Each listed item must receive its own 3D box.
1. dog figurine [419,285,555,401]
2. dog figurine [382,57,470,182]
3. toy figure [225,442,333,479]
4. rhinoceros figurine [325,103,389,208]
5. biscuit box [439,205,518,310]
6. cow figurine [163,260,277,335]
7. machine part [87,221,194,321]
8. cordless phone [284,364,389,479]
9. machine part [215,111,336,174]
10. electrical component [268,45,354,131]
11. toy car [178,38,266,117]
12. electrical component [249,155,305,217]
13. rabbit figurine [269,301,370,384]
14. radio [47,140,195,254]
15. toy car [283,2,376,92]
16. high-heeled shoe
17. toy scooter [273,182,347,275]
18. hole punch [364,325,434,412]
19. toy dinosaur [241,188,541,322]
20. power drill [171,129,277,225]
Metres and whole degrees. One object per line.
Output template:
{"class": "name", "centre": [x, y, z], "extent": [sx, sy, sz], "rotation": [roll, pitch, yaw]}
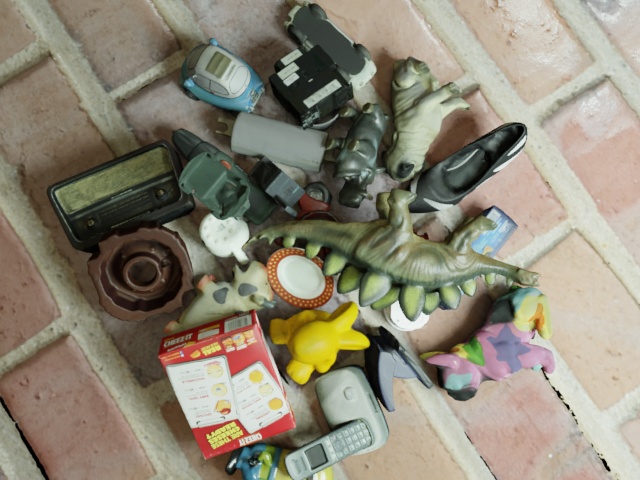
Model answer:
{"class": "dog figurine", "centre": [0.286, 0.179, 0.939], "extent": [0.219, 0.108, 0.191], "rotation": [-4, 85, 1]}
{"class": "dog figurine", "centre": [0.154, -0.222, 0.992], "extent": [0.190, 0.121, 0.172], "rotation": [-49, 53, 11]}
{"class": "toy figure", "centre": [-0.066, 0.392, 0.917], "extent": [0.180, 0.082, 0.089], "rotation": [18, 86, 3]}
{"class": "rhinoceros figurine", "centre": [0.068, -0.151, 0.954], "extent": [0.073, 0.112, 0.190], "rotation": [3, 71, 39]}
{"class": "biscuit box", "centre": [0.269, 0.032, 0.975], "extent": [0.059, 0.063, 0.202], "rotation": [40, 84, 4]}
{"class": "cow figurine", "centre": [-0.163, 0.117, 0.943], "extent": [0.127, 0.085, 0.195], "rotation": [39, 87, 0]}
{"class": "machine part", "centre": [-0.306, 0.052, 0.929], "extent": [0.179, 0.056, 0.179], "rotation": [-5, 111, -12]}
{"class": "cordless phone", "centre": [0.011, 0.305, 0.904], "extent": [0.184, 0.089, 0.146], "rotation": [-22, 85, -18]}
{"class": "machine part", "centre": [-0.073, -0.177, 0.982], "extent": [0.243, 0.079, 0.079], "rotation": [15, 83, -1]}
{"class": "electrical component", "centre": [-0.022, -0.278, 0.957], "extent": [0.115, 0.058, 0.134], "rotation": [-33, 71, -7]}
{"class": "toy car", "centre": [-0.184, -0.299, 0.981], "extent": [0.162, 0.103, 0.109], "rotation": [31, 85, 4]}
{"class": "electrical component", "centre": [-0.067, -0.091, 0.940], "extent": [0.048, 0.074, 0.119], "rotation": [-49, 43, 4]}
{"class": "rabbit figurine", "centre": [-0.002, 0.172, 0.898], "extent": [0.162, 0.173, 0.122], "rotation": [-16, 81, 1]}
{"class": "radio", "centre": [-0.349, -0.073, 0.964], "extent": [0.230, 0.073, 0.131], "rotation": [-24, 85, -4]}
{"class": "toy car", "centre": [0.018, -0.367, 1.018], "extent": [0.202, 0.056, 0.073], "rotation": [43, 90, 5]}
{"class": "high-heeled shoe", "centre": [0.252, -0.122, 0.950], "extent": [0.249, 0.145, 0.086], "rotation": [-33, 84, -7]}
{"class": "toy scooter", "centre": [-0.002, -0.003, 0.966], "extent": [0.135, 0.075, 0.184], "rotation": [-38, 83, -5]}
{"class": "hole punch", "centre": [0.116, 0.217, 0.921], "extent": [0.092, 0.142, 0.115], "rotation": [-35, 97, -1]}
{"class": "toy dinosaur", "centre": [0.113, 0.018, 0.867], "extent": [0.472, 0.105, 0.198], "rotation": [16, 86, 8]}
{"class": "power drill", "centre": [-0.178, -0.106, 0.909], "extent": [0.232, 0.207, 0.086], "rotation": [41, 90, -9]}
